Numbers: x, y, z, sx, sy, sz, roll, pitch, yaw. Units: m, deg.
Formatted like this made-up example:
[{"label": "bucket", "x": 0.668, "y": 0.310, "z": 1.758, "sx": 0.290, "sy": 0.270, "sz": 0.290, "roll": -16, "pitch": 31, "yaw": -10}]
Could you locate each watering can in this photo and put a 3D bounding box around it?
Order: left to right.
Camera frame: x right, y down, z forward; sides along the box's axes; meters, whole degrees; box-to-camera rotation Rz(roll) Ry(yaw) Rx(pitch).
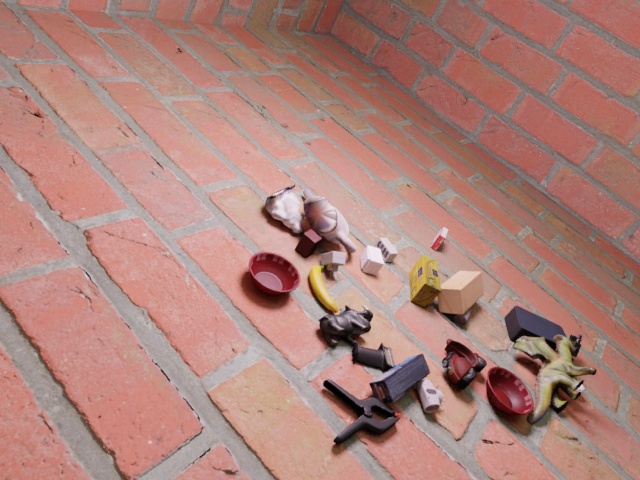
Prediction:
[{"label": "watering can", "x": 0.005, "y": -0.091, "z": 1.806, "sx": 0.353, "sy": 0.104, "sz": 0.221, "roll": 51, "pitch": 4, "yaw": 28}]

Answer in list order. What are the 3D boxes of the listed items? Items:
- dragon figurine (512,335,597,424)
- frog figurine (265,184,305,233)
[{"label": "dragon figurine", "x": 0.742, "y": 0.427, "z": 1.709, "sx": 0.413, "sy": 0.119, "sz": 0.247, "roll": -15, "pitch": 44, "yaw": -31}, {"label": "frog figurine", "x": -0.113, "y": -0.096, "z": 1.782, "sx": 0.158, "sy": 0.122, "sz": 0.139, "roll": 68, "pitch": 24, "yaw": -8}]
